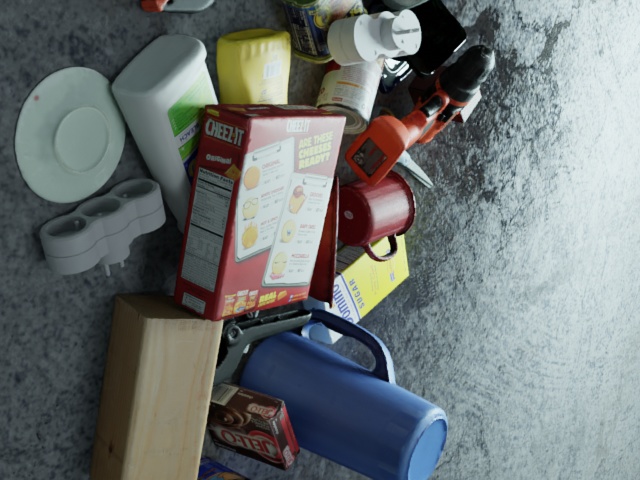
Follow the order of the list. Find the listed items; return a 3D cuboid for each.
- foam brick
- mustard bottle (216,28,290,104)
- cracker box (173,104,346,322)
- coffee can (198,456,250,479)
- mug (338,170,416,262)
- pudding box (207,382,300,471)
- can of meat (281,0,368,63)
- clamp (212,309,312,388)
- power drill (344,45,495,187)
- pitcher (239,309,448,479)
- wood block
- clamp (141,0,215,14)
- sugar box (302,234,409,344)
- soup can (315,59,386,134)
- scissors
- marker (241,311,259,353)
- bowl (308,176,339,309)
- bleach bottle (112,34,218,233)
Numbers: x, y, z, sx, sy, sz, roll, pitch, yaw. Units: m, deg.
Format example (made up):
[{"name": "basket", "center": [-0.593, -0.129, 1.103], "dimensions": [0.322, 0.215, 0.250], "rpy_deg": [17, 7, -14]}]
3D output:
[{"name": "foam brick", "center": [0.171, -0.201, 1.457], "dimensions": [0.051, 0.078, 0.053], "rpy_deg": [-56, 143, -22]}, {"name": "mustard bottle", "center": [-0.073, -0.132, 1.179], "dimensions": [0.096, 0.058, 0.192], "rpy_deg": [-28, 126, -53]}, {"name": "cracker box", "center": [-0.065, -0.034, 1.124], "dimensions": [0.163, 0.072, 0.214], "rpy_deg": [-10, 116, -53]}, {"name": "coffee can", "center": [-0.105, 0.328, 1.258], "dimensions": [0.102, 0.141, 0.103], "rpy_deg": [-25, 123, -46]}, {"name": "mug", "center": [0.066, -0.028, 1.373], "dimensions": [0.081, 0.093, 0.117], "rpy_deg": [-20, 95, -42]}, {"name": "pudding box", "center": [-0.085, 0.218, 1.262], "dimensions": [0.039, 0.114, 0.090], "rpy_deg": [-47, 137, -36]}, {"name": "can of meat", "center": [0.004, -0.268, 1.217], "dimensions": [0.102, 0.058, 0.084], "rpy_deg": [-52, 147, -25]}, {"name": "clamp", "center": [-0.102, 0.107, 1.243], "dimensions": [0.210, 0.036, 0.164], "rpy_deg": [-54, 127, -17]}, {"name": "power drill", "center": [0.126, -0.155, 1.334], "dimensions": [0.187, 0.057, 0.185], "rpy_deg": [-37, 171, -38]}, {"name": "pitcher", "center": [0.032, 0.199, 1.297], "dimensions": [0.144, 0.243, 0.149], "rpy_deg": [-39, 138, -41]}, {"name": "wood block", "center": [-0.175, 0.168, 1.126], "dimensions": [0.090, 0.091, 0.206], "rpy_deg": [4, 102, -33]}, {"name": "clamp", "center": [-0.118, -0.292, 1.073], "dimensions": [0.171, 0.039, 0.120], "rpy_deg": [-42, 117, -33]}, {"name": "sugar box", "center": [0.049, 0.053, 1.428], "dimensions": [0.176, 0.048, 0.093], "rpy_deg": [-42, 134, -37]}, {"name": "soup can", "center": [0.037, -0.186, 1.275], "dimensions": [0.068, 0.069, 0.102], "rpy_deg": [44, 55, -51]}, {"name": "scissors", "center": [0.102, -0.101, 1.458], "dimensions": [0.096, 0.016, 0.201], "rpy_deg": [-57, 140, -22]}, {"name": "marker", "center": [-0.080, 0.077, 1.291], "dimensions": [0.020, 0.020, 0.121], "rpy_deg": [16, 91, -54]}, {"name": "bowl", "center": [-0.008, 0.002, 1.285], "dimensions": [0.162, 0.055, 0.162], "rpy_deg": [180, -87, -89]}, {"name": "bleach bottle", "center": [-0.131, -0.085, 1.122], "dimensions": [0.102, 0.068, 0.251], "rpy_deg": [-52, 142, -30]}]
